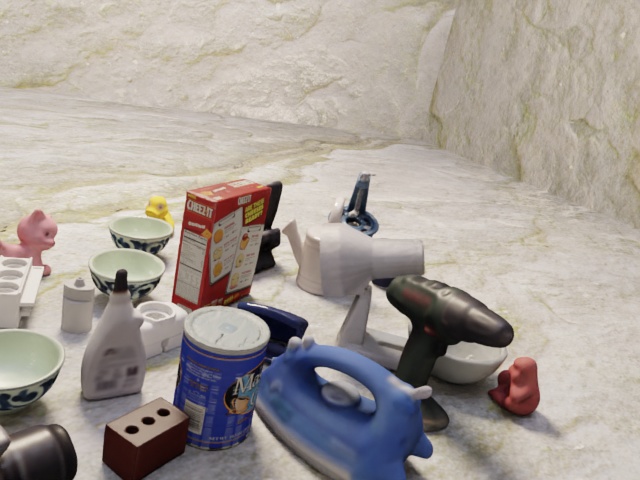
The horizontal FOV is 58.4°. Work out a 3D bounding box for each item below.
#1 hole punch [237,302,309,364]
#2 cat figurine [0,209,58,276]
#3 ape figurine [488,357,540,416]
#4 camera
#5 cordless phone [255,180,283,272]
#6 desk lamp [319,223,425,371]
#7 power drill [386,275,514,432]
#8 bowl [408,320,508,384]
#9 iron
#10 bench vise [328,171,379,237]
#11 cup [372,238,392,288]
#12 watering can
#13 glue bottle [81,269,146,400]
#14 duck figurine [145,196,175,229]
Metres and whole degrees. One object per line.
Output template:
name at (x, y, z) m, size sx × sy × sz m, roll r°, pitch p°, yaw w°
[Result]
hole punch at (-0.077, 0.131, 0.901) m, size 0.108 × 0.091 × 0.101 m, roll 16°, pitch 20°, yaw 9°
cat figurine at (-0.493, 0.001, 0.959) m, size 0.067 × 0.118 × 0.128 m, roll 21°, pitch 21°, yaw 22°
ape figurine at (0.310, 0.222, 0.890) m, size 0.076 × 0.092 × 0.078 m, roll 19°, pitch 20°, yaw 18°
camera at (-0.286, 0.219, 0.512) m, size 0.142 × 0.101 × 0.137 m, roll 26°, pitch 24°, yaw 34°
cordless phone at (-0.138, -0.033, 1.175) m, size 0.094 × 0.185 × 0.148 m, roll 21°, pitch 21°, yaw 22°
desk lamp at (0.081, 0.085, 0.942) m, size 0.203 × 0.213 × 0.118 m, roll 13°, pitch 19°, yaw 2°
power drill at (0.161, 0.156, 0.806) m, size 0.076 × 0.208 × 0.228 m, roll 1°, pitch 22°, yaw -29°
bowl at (0.219, 0.189, 0.952) m, size 0.167 × 0.075 × 0.167 m, roll 11°, pitch 19°, yaw -4°
iron at (0.019, 0.192, 0.716) m, size 0.257 × 0.141 × 0.119 m, roll 23°, pitch 22°, yaw 27°
bench vise at (0.075, -0.072, 1.366) m, size 0.122 × 0.220 × 0.207 m, roll 7°, pitch 20°, yaw -15°
cup at (0.150, 0.051, 1.261) m, size 0.091 × 0.095 × 0.118 m, roll 19°, pitch 20°, yaw 17°
watering can at (0.010, 0.005, 1.151) m, size 0.173 × 0.194 × 0.100 m, roll 7°, pitch 20°, yaw -15°
glue bottle at (-0.252, 0.115, 0.712) m, size 0.078 × 0.173 × 0.037 m, roll -1°, pitch 23°, yaw -34°
duck figurine at (-0.354, -0.055, 1.250) m, size 0.077 × 0.086 × 0.104 m, roll 15°, pitch 19°, yaw 6°
